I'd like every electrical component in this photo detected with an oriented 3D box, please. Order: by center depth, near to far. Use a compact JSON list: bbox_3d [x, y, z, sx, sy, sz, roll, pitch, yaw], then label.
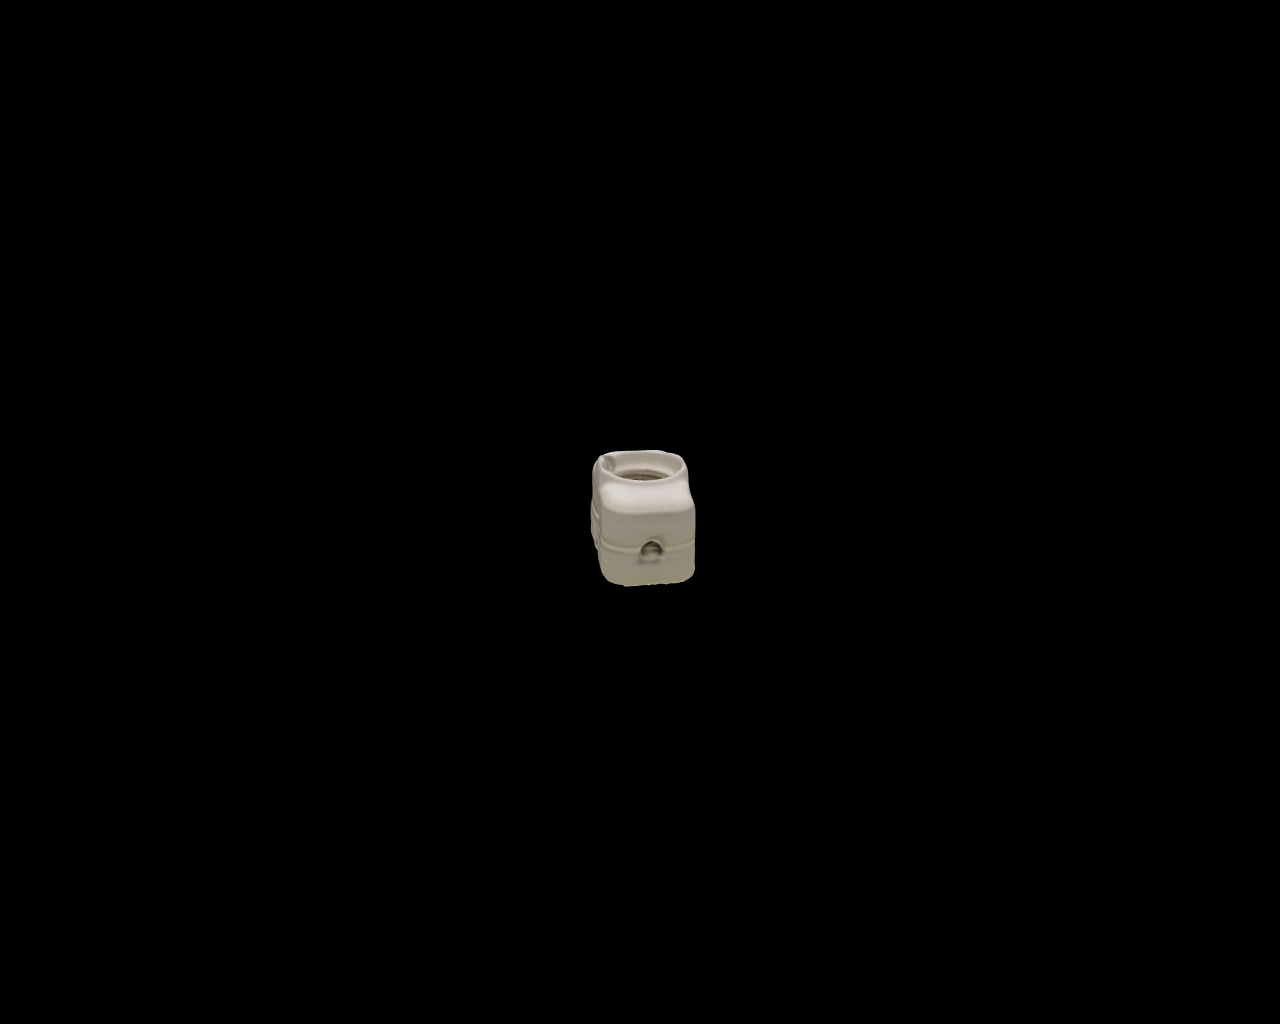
[{"bbox_3d":[0.001,-0.003,0.650,0.054,0.059,0.095,-3,22,-7],"label":"electrical component"}]
